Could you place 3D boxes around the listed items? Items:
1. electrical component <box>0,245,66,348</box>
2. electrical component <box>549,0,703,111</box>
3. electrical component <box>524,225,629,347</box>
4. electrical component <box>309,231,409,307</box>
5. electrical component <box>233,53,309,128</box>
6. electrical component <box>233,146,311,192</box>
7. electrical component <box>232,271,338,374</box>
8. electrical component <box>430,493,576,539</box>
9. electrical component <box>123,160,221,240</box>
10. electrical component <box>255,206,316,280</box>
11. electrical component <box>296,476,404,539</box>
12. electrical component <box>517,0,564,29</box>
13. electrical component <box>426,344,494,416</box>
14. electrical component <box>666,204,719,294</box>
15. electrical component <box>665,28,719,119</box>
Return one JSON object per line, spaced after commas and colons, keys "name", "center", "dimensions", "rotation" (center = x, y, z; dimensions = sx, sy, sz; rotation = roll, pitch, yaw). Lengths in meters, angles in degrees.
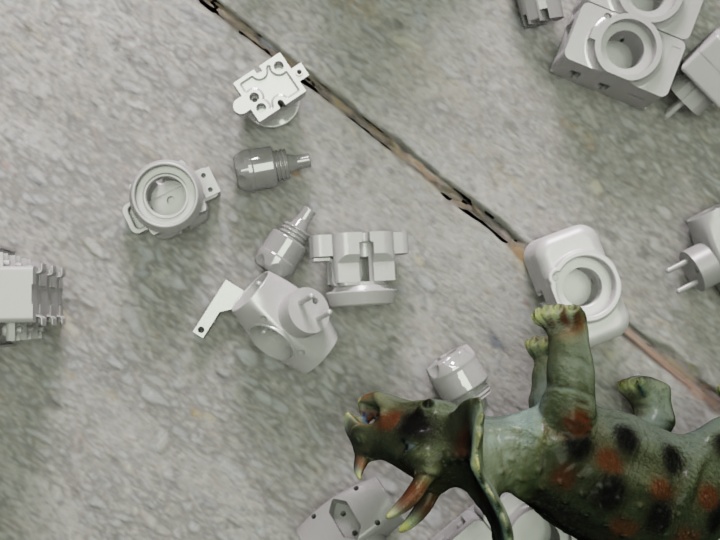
{"name": "electrical component", "center": [-0.264, 0.020, 0.815], "dimensions": [0.063, 0.121, 0.078], "rotation": [-1, 88, -5]}
{"name": "electrical component", "center": [0.229, -0.221, 0.884], "dimensions": [0.089, 0.062, 0.150], "rotation": [22, 86, -2]}
{"name": "electrical component", "center": [0.176, 0.014, 0.871], "dimensions": [0.054, 0.059, 0.095], "rotation": [-21, 89, -4]}
{"name": "electrical component", "center": [0.000, 0.000, 0.863], "dimensions": [0.078, 0.058, 0.057], "rotation": [-3, 87, -13]}
{"name": "electrical component", "center": [-0.072, -0.141, 0.866], "dimensions": [0.066, 0.055, 0.048], "rotation": [-34, 90, -4]}
{"name": "electrical component", "center": [-0.071, -0.084, 0.875], "dimensions": [0.061, 0.035, 0.035], "rotation": [-11, 88, -7]}
{"name": "electrical component", "center": [-0.050, 0.037, 0.842], "dimensions": [0.077, 0.079, 0.044], "rotation": [43, 55, -14]}
{"name": "electrical component", "center": [0.101, 0.243, 0.856], "dimensions": [0.150, 0.062, 0.089], "rotation": [-39, 90, -4]}
{"name": "electrical component", "center": [-0.152, -0.057, 0.857], "dimensions": [0.078, 0.057, 0.058], "rotation": [-26, 89, -4]}
{"name": "electrical component", "center": [-0.057, -0.024, 0.873], "dimensions": [0.035, 0.035, 0.061], "rotation": [33, 84, -1]}
{"name": "electrical component", "center": [0.002, 0.217, 0.852], "dimensions": [0.077, 0.043, 0.079], "rotation": [-33, 62, -4]}
{"name": "electrical component", "center": [0.147, -0.228, 0.891], "dimensions": [0.040, 0.040, 0.046], "rotation": [-13, 93, -4]}
{"name": "electrical component", "center": [0.085, 0.095, 0.871], "dimensions": [0.043, 0.043, 0.062], "rotation": [-31, 91, -4]}
{"name": "electrical component", "center": [0.291, -0.008, 0.887], "dimensions": [0.079, 0.043, 0.077], "rotation": [-27, 89, -4]}
{"name": "electrical component", "center": [0.282, -0.153, 0.886], "dimensions": [0.047, 0.066, 0.077], "rotation": [46, 115, 0]}
